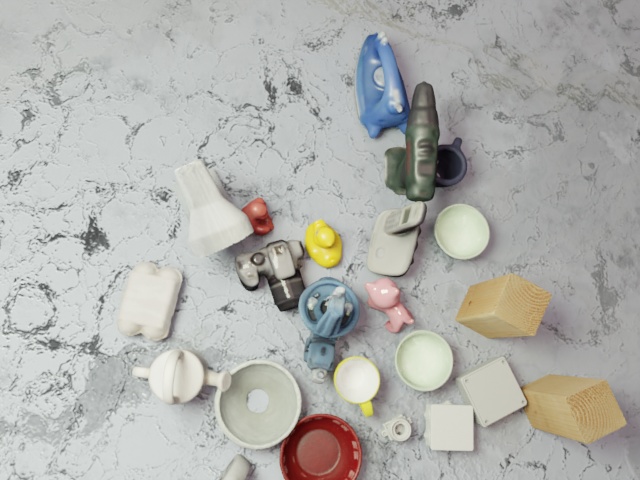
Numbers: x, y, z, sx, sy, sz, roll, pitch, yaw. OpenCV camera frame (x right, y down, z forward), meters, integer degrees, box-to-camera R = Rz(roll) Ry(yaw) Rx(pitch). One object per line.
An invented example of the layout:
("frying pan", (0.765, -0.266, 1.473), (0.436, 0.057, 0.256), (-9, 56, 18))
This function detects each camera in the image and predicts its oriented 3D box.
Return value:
("camera", (-0.088, 0.077, 1.158), (0.143, 0.100, 0.137), (-17, 82, -10))

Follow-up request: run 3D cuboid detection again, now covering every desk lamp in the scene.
("desk lamp", (-0.218, -0.060, 1.109), (0.118, 0.213, 0.203), (-26, 84, -11))

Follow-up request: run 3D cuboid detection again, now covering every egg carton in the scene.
("egg carton", (-0.337, 0.121, 1.135), (0.107, 0.069, 0.150), (12, 78, -4))

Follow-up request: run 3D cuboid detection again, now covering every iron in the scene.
("iron", (0.139, -0.360, 1.246), (0.119, 0.141, 0.258), (-9, 81, -8))

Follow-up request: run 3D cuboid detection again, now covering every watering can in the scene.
("watering can", (-0.255, 0.250, 1.057), (0.173, 0.194, 0.101), (-15, 81, -9))

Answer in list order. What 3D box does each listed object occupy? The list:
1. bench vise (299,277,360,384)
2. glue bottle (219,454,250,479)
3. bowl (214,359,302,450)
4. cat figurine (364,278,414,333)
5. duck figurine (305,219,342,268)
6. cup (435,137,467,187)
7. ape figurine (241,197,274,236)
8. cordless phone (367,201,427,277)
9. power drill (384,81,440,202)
("bench vise", (0.027, 0.166, 1.094), (0.121, 0.219, 0.207), (-8, 81, -8))
("glue bottle", (-0.161, 0.443, 1.044), (0.037, 0.173, 0.078), (37, 78, 1))
("bowl", (-0.121, 0.318, 1.122), (0.167, 0.074, 0.167), (1, 79, -7))
("cat figurine", (0.144, 0.127, 1.168), (0.067, 0.117, 0.128), (-40, 86, -12))
("duck figurine", (0.011, 0.004, 1.191), (0.077, 0.086, 0.104), (-21, 83, -10))
("cup", (0.268, -0.163, 1.249), (0.091, 0.095, 0.118), (28, 78, -1))
("ape figurine", (-0.129, -0.053, 1.181), (0.076, 0.092, 0.078), (11, 78, -5))
("cordless phone", (0.162, -0.003, 1.160), (0.094, 0.185, 0.148), (13, 78, -4))
("power drill", (0.192, -0.182, 1.185), (0.075, 0.208, 0.230), (0, 79, -7))
